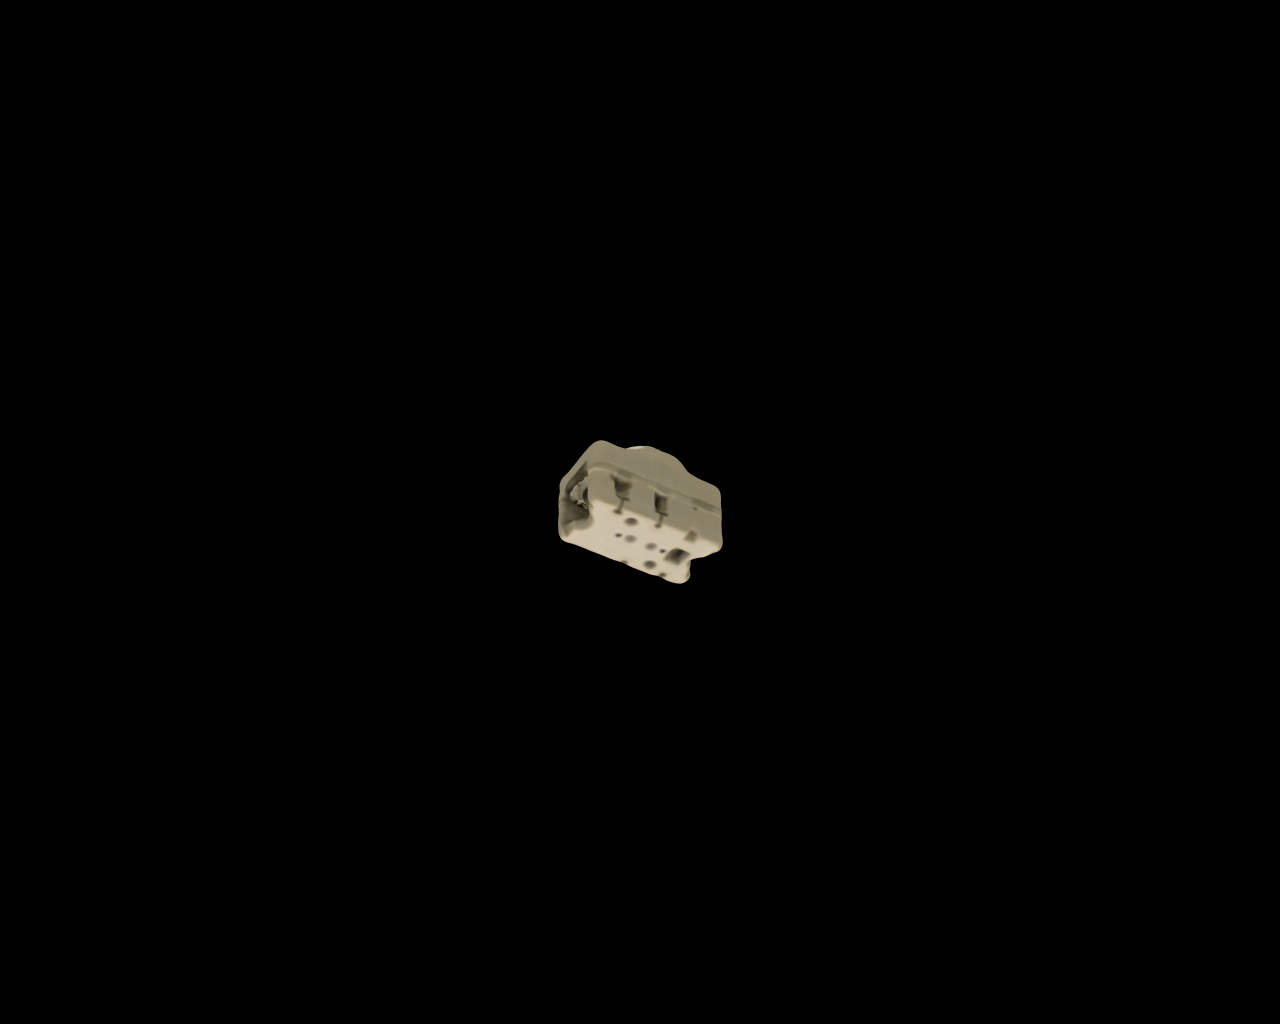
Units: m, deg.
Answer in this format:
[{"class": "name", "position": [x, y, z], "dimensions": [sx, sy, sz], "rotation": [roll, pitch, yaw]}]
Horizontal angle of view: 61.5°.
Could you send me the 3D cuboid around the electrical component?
[{"class": "electrical component", "position": [0.001, -0.003, 0.650], "dimensions": [0.089, 0.056, 0.050], "rotation": [21, -45, -24]}]
